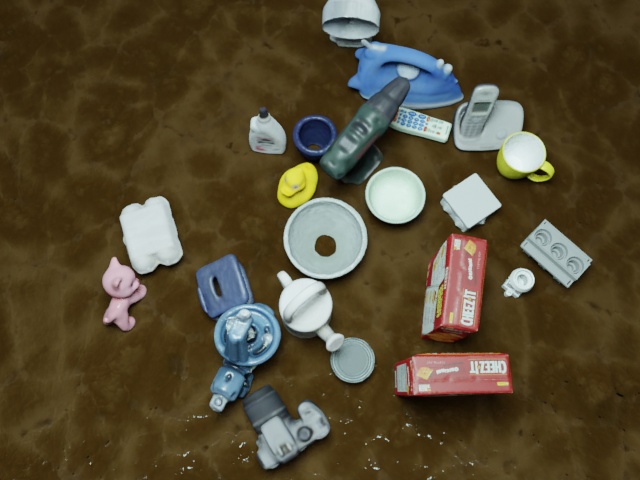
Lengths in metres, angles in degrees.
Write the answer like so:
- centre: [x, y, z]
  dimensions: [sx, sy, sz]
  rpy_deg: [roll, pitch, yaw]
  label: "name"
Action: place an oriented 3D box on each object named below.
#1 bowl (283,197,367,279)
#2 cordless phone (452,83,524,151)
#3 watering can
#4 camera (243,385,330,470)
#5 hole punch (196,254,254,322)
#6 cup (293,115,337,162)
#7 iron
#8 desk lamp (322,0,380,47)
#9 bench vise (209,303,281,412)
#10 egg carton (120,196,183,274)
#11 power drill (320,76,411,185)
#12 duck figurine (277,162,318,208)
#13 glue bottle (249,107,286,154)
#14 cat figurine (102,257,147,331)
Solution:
- centre: [0.011, 0.004, 1.159]
  dimensions: [0.167, 0.075, 0.167]
  rpy_deg: [0, 75, -1]
  label: "bowl"
- centre: [0.357, -0.260, 1.180]
  dimensions: [0.147, 0.185, 0.094]
  rpy_deg: [-5, 75, -2]
  label: "cordless phone"
- centre: [-0.020, 0.127, 1.063]
  dimensions: [0.172, 0.194, 0.101]
  rpy_deg: [29, 76, 7]
  label: "watering can"
- centre: [-0.071, 0.331, 1.055]
  dimensions: [0.143, 0.101, 0.136]
  rpy_deg: [-31, 77, -9]
  label: "camera"
- centre: [-0.190, 0.095, 1.122]
  dimensions: [0.101, 0.091, 0.108]
  rpy_deg: [-20, 76, -6]
  label: "hole punch"
- centre: [0.000, -0.195, 1.203]
  dimensions: [0.117, 0.095, 0.092]
  rpy_deg: [39, 78, 9]
  label: "cup"
- centre: [0.196, -0.364, 1.228]
  dimensions: [0.258, 0.141, 0.119]
  rpy_deg: [12, 75, 2]
  label: "iron"
- centre: [0.068, -0.504, 1.227]
  dimensions: [0.118, 0.213, 0.203]
  rpy_deg: [4, 75, 1]
  label: "desk lamp"
- centre: [-0.135, 0.204, 1.027]
  dimensions: [0.121, 0.220, 0.207]
  rpy_deg: [4, 75, 1]
  label: "bench vise"
- centre: [-0.342, -0.010, 1.160]
  dimensions: [0.107, 0.069, 0.150]
  rpy_deg: [-19, 76, -6]
  label: "egg carton"
- centre: [0.088, -0.201, 1.147]
  dimensions: [0.075, 0.208, 0.230]
  rpy_deg: [39, 78, 9]
  label: "power drill"
- centre: [-0.047, -0.123, 1.187]
  dimensions: [0.077, 0.086, 0.105]
  rpy_deg: [36, 77, 9]
  label: "duck figurine"
- centre: [-0.111, -0.227, 1.169]
  dimensions: [0.078, 0.173, 0.037]
  rpy_deg: [2, 75, 0]
  label: "glue bottle"
- centre: [-0.388, 0.104, 1.103]
  dimensions: [0.067, 0.118, 0.128]
  rpy_deg: [13, 75, 3]
  label: "cat figurine"
